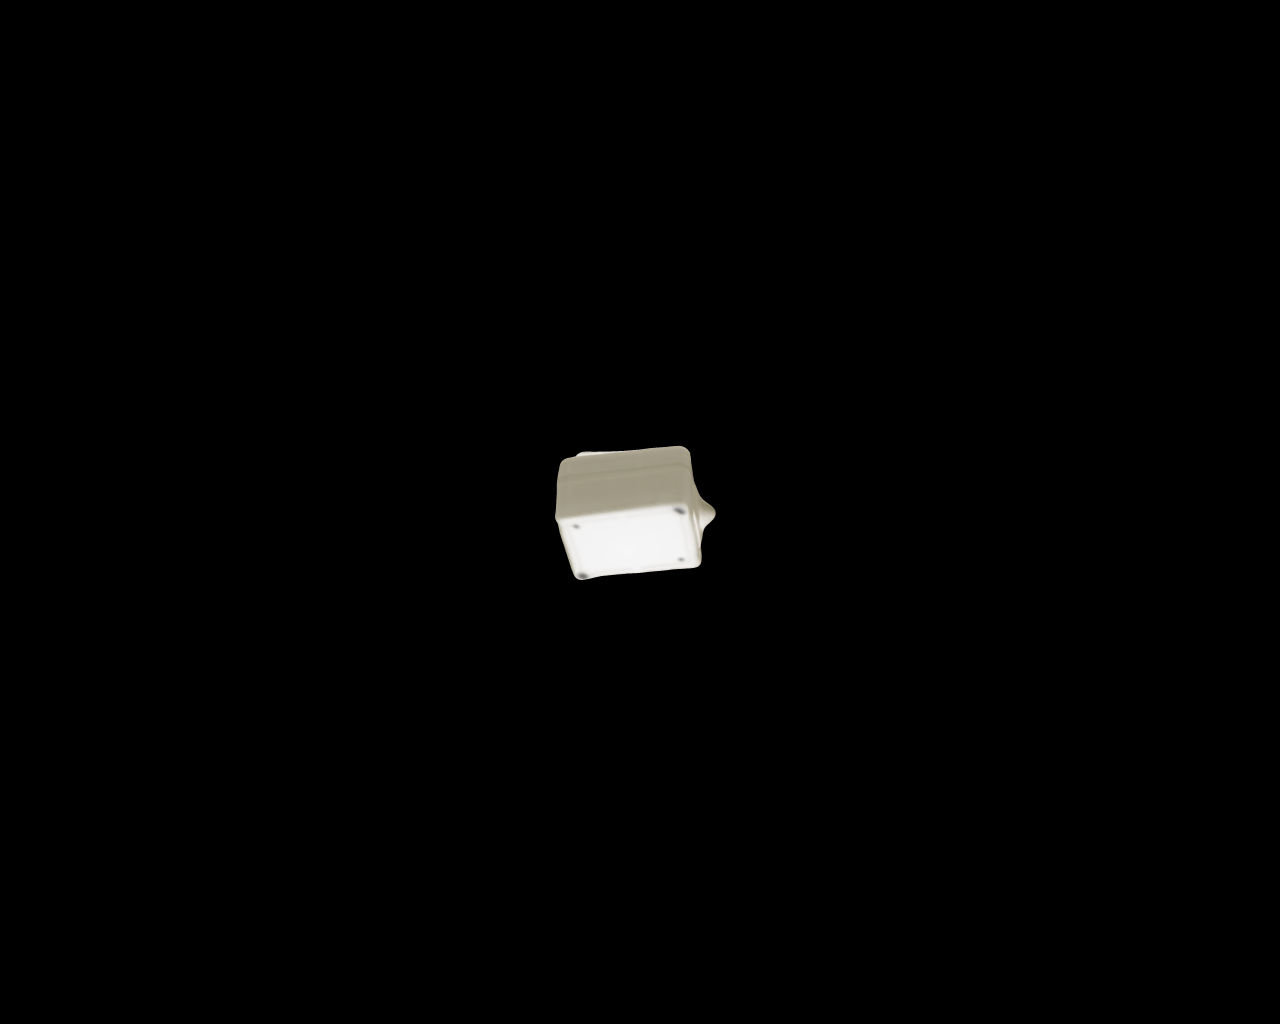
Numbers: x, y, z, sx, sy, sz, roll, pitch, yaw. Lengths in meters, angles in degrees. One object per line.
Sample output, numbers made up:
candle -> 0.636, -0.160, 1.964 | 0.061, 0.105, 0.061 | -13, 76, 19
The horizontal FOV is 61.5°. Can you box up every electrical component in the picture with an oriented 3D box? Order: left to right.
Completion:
electrical component -> 0.001, -0.003, 0.650 | 0.096, 0.061, 0.061 | -6, -43, 7
